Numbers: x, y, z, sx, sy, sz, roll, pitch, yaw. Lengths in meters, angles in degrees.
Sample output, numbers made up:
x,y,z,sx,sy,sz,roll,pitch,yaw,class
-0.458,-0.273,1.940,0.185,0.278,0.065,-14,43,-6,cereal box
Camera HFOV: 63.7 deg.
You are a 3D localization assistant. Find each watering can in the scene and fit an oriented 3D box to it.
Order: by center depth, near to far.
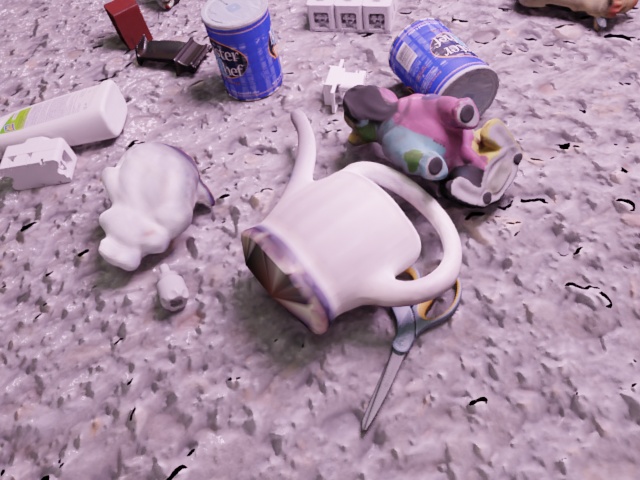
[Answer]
x,y,z,sx,sy,sz,roll,pitch,yaw,class
0.002,-0.031,0.625,0.226,0.101,0.353,-34,54,-19,watering can

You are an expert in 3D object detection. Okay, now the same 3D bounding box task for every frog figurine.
x,y,z,sx,sy,sz,roll,pitch,yaw,class
-0.230,-0.048,0.664,0.138,0.120,0.162,36,53,8,frog figurine
